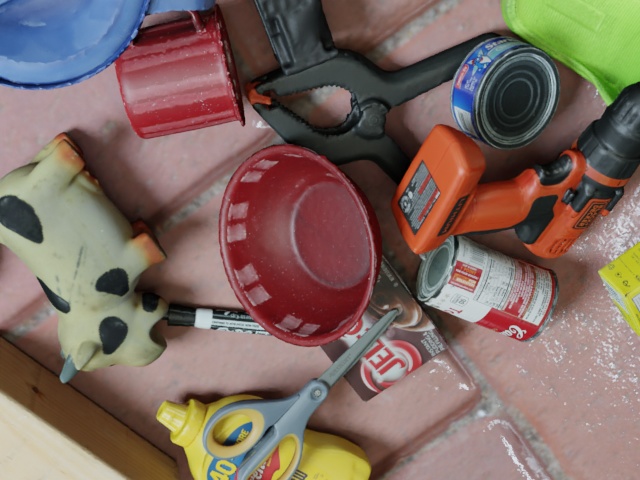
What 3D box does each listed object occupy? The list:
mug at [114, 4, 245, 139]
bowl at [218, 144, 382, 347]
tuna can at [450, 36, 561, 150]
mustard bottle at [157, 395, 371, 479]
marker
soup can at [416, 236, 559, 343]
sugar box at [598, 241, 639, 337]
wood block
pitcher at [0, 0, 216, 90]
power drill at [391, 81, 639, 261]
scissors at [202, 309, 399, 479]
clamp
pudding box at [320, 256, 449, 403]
[{"bbox_3d":[-0.107,-0.130,0.791,0.081,0.093,0.117,-12,141,1],"label":"mug"},{"bbox_3d":[-0.006,0.001,0.851,0.055,0.162,0.162,-16,119,-49],"label":"bowl"},{"bbox_3d":[0.147,-0.115,0.842,0.086,0.034,0.086,-12,117,-25],"label":"tuna can"},{"bbox_3d":[-0.056,0.190,0.937,0.191,0.058,0.096,30,101,-17],"label":"mustard bottle"},{"bbox_3d":[-0.075,0.070,0.911,0.121,0.020,0.020,7,109,-11],"label":"marker"},{"bbox_3d":[0.141,0.039,0.907,0.102,0.068,0.068,22,105,-15],"label":"soup can"},{"bbox_3d":[0.334,0.008,0.922,0.176,0.048,0.093,-38,138,3],"label":"sugar box"},{"bbox_3d":[-0.224,0.182,0.892,0.206,0.091,0.090,41,99,-19],"label":"wood block"},{"bbox_3d":[-0.164,-0.183,0.685,0.145,0.243,0.149,-38,111,6],"label":"pitcher"},{"bbox_3d":[0.162,-0.050,0.825,0.187,0.057,0.185,-2,139,-28],"label":"power drill"},{"bbox_3d":[-0.023,0.124,0.889,0.096,0.016,0.202,29,95,-16],"label":"scissors"},{"bbox_3d":[0.046,-0.109,0.855,0.209,0.036,0.165,15,105,-17],"label":"clamp"},{"bbox_3d":[0.043,0.072,0.919,0.090,0.039,0.113,-35,111,6],"label":"pudding box"}]
